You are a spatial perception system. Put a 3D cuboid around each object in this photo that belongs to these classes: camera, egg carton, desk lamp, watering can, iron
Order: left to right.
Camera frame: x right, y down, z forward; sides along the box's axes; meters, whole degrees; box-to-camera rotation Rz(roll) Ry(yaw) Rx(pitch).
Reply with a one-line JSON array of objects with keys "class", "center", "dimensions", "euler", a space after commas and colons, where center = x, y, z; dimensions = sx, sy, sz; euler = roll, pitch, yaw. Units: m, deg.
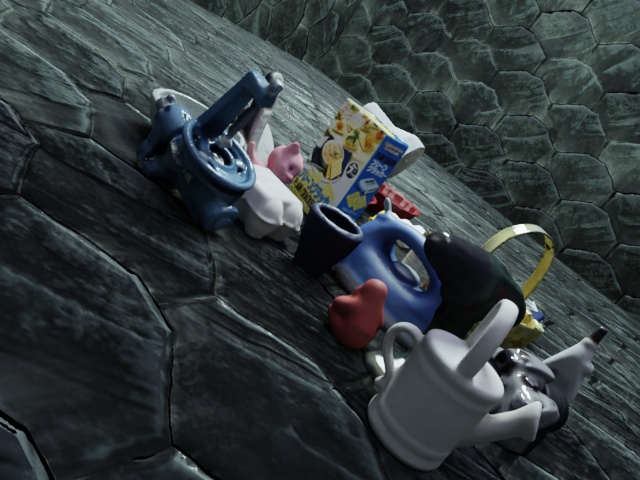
[{"class": "egg carton", "center": [-0.095, -0.062, 0.884], "dimensions": [0.150, 0.069, 0.108], "euler": [46, 21, 29]}, {"class": "desk lamp", "center": [0.112, -0.200, 1.350], "dimensions": [0.203, 0.213, 0.118], "euler": [41, 19, 18]}, {"class": "iron", "center": [0.136, 0.057, 0.879], "dimensions": [0.119, 0.141, 0.257], "euler": [9, 32, -53]}, {"class": "watering can", "center": [0.150, 0.146, 0.606], "dimensions": [0.173, 0.194, 0.101], "euler": [33, 19, -8]}, {"class": "camera", "center": [0.298, 0.226, 0.812], "dimensions": [0.137, 0.100, 0.143], "euler": [29, 20, -18]}]

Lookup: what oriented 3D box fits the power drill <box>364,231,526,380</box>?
[{"class": "power drill", "center": [0.151, 0.098, 0.702], "dimensions": [0.230, 0.208, 0.075], "euler": [17, 25, -42]}]

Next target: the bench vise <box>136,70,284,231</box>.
[{"class": "bench vise", "center": [-0.152, -0.150, 0.765], "dimensions": [0.207, 0.219, 0.122], "euler": [38, 19, 9]}]

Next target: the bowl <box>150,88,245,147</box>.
[{"class": "bowl", "center": [-0.213, -0.174, 0.945], "dimensions": [0.168, 0.074, 0.167], "euler": [31, 19, -12]}]

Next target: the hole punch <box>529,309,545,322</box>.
[{"class": "hole punch", "center": [0.377, 0.155, 1.135], "dimensions": [0.101, 0.091, 0.109], "euler": [44, 20, 23]}]

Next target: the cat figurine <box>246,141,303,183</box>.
[{"class": "cat figurine", "center": [-0.084, -0.130, 0.992], "dimensions": [0.128, 0.117, 0.067], "euler": [19, 24, -39]}]

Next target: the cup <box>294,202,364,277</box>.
[{"class": "cup", "center": [0.008, 0.003, 0.863], "dimensions": [0.091, 0.095, 0.118], "euler": [38, 19, 7]}]

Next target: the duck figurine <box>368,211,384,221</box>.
[{"class": "duck figurine", "center": [0.116, -0.016, 1.109], "dimensions": [0.105, 0.086, 0.077], "euler": [11, 30, -50]}]

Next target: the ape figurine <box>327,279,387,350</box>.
[{"class": "ape figurine", "center": [0.056, 0.090, 0.740], "dimensions": [0.078, 0.092, 0.076], "euler": [31, 19, -11]}]

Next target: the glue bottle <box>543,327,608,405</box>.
[{"class": "glue bottle", "center": [0.399, 0.206, 0.921], "dimensions": [0.078, 0.173, 0.037], "euler": [44, 21, 25]}]

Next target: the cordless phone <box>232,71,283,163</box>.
[{"class": "cordless phone", "center": [-0.106, -0.228, 1.088], "dimensions": [0.094, 0.185, 0.148], "euler": [37, 19, 5]}]
